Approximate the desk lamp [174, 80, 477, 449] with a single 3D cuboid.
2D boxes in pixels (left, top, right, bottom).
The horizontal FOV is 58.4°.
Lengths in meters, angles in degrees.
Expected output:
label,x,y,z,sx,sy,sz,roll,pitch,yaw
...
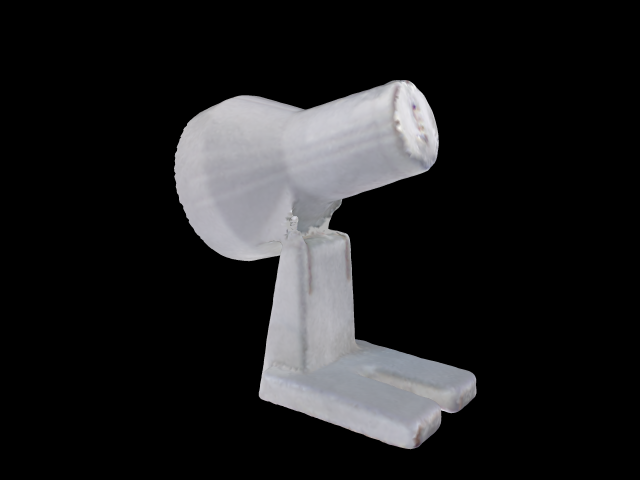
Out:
label,x,y,z,sx,sy,sz,roll,pitch,yaw
desk lamp,0.004,0.001,0.400,0.202,0.213,0.118,8,14,35
